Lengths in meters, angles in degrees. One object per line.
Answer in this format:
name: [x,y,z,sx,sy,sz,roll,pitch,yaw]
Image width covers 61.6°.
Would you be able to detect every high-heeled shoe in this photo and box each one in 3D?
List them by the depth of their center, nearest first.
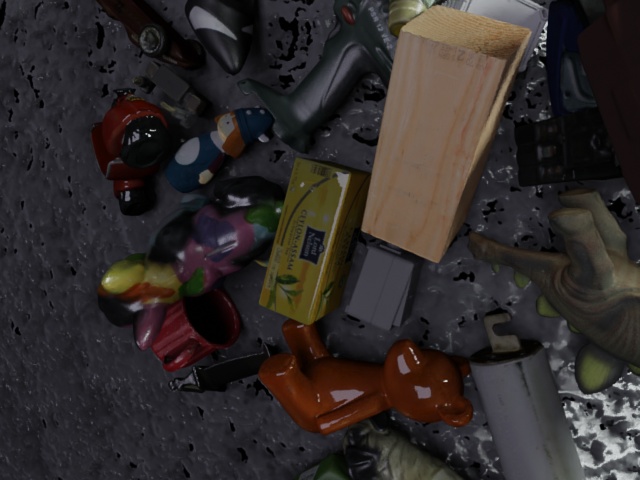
high-heeled shoe: [-0.087,-0.315,0.600,0.145,0.086,0.249,-35,63,39]

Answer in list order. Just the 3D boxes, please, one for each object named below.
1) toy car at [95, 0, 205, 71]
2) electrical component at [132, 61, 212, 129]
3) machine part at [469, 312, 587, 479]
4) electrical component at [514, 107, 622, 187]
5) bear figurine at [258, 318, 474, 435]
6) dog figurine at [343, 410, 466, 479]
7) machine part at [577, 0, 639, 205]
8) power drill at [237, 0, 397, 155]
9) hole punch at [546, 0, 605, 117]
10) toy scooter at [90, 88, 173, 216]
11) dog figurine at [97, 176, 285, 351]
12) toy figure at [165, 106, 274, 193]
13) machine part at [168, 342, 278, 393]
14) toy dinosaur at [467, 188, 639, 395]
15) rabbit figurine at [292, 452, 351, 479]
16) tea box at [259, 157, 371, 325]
toy car: [-0.229,-0.276,0.673,0.202,0.089,0.053,45,107,11]
electrical component: [-0.182,-0.180,0.665,0.102,0.078,0.045,40,93,11]
machine part: [0.212,0.192,0.545,0.079,0.079,0.243,-19,88,22]
electrical component: [0.244,-0.081,0.476,0.115,0.134,0.058,-4,91,-21]
bear figurine: [0.055,0.141,0.572,0.196,0.120,0.131,-17,110,25]
dog figurine: [0.113,0.295,0.601,0.191,0.121,0.172,34,141,47]
machine part: [0.296,-0.117,0.361,0.201,0.087,0.201,-20,89,-5]
power drill: [0.010,-0.213,0.595,0.207,0.086,0.232,-37,83,13]
hole punch: [0.265,-0.172,0.478,0.142,0.092,0.116,-3,67,-2]
toy scooter: [-0.249,-0.128,0.689,0.135,0.075,0.183,63,144,21]
dog figurine: [-0.137,0.021,0.588,0.192,0.219,0.108,-14,111,24]
toy figure: [-0.124,-0.114,0.661,0.154,0.058,0.064,-34,84,21]
machine part: [-0.114,0.167,0.681,0.139,0.084,0.039,-20,62,14]
toy dinosaur: [0.333,0.070,0.439,0.472,0.105,0.198,17,126,40]
rabbit figurine: [0.015,0.368,0.624,0.170,0.121,0.159,46,114,-4]
tea box: [-0.001,-0.002,0.602,0.068,0.098,0.169,18,103,20]
